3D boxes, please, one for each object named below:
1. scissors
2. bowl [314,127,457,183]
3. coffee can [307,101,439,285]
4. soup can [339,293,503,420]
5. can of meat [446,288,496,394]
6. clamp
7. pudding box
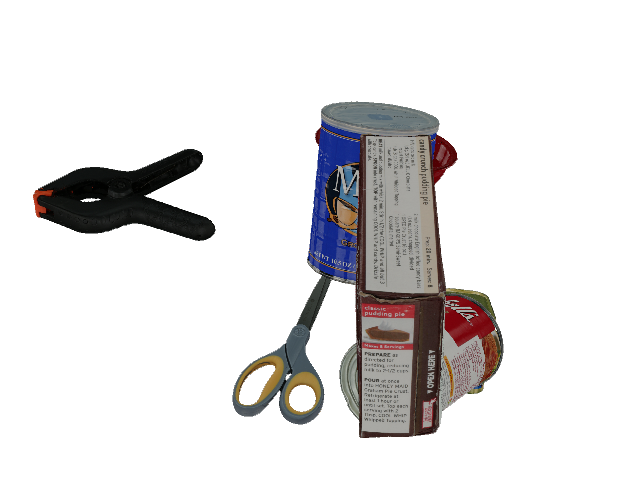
[{"bbox_3d":[-0.009,0.109,1.067,0.096,0.016,0.201,27,52,23],"label":"scissors"},{"bbox_3d":[0.070,-0.085,1.209,0.162,0.055,0.162,6,27,-3],"label":"bowl"},{"bbox_3d":[0.045,-0.043,0.942,0.103,0.140,0.103,5,19,-2],"label":"coffee can"},{"bbox_3d":[0.068,0.082,0.710,0.069,0.068,0.102,0,14,38],"label":"soup can"},{"bbox_3d":[0.152,0.108,1.155,0.057,0.084,0.102,6,16,0],"label":"can of meat"},{"bbox_3d":[-0.185,-0.048,1.028,0.171,0.039,0.120,4,38,-6],"label":"clamp"},{"bbox_3d":[0.034,0.019,0.485,0.039,0.090,0.113,-2,41,2],"label":"pudding box"}]
